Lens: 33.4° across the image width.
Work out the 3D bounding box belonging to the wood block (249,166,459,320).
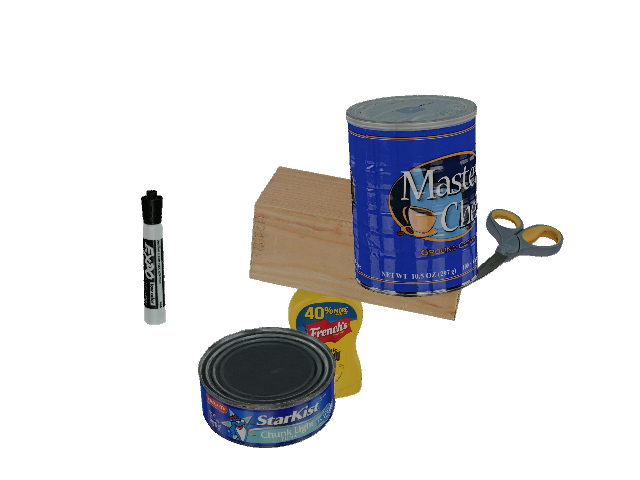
[{"bbox_3d":[0.043,0.001,1.057,0.206,0.090,0.090,11,30,9],"label":"wood block"}]

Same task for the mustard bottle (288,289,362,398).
[{"bbox_3d":[0.007,0.108,1.379,0.096,0.192,0.058,-1,19,-5],"label":"mustard bottle"}]

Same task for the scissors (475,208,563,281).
[{"bbox_3d":[0.188,0.002,1.151,0.201,0.016,0.096,-13,38,-44],"label":"scissors"}]

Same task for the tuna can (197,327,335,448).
[{"bbox_3d":[-0.033,0.091,0.669,0.086,0.034,0.086,-1,28,0],"label":"tuna can"}]

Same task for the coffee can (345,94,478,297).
[{"bbox_3d":[0.075,-0.038,0.858,0.103,0.140,0.103,-3,19,1],"label":"coffee can"}]

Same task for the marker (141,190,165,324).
[{"bbox_3d":[-0.148,0.015,0.944,0.020,0.121,0.020,1,16,0],"label":"marker"}]
